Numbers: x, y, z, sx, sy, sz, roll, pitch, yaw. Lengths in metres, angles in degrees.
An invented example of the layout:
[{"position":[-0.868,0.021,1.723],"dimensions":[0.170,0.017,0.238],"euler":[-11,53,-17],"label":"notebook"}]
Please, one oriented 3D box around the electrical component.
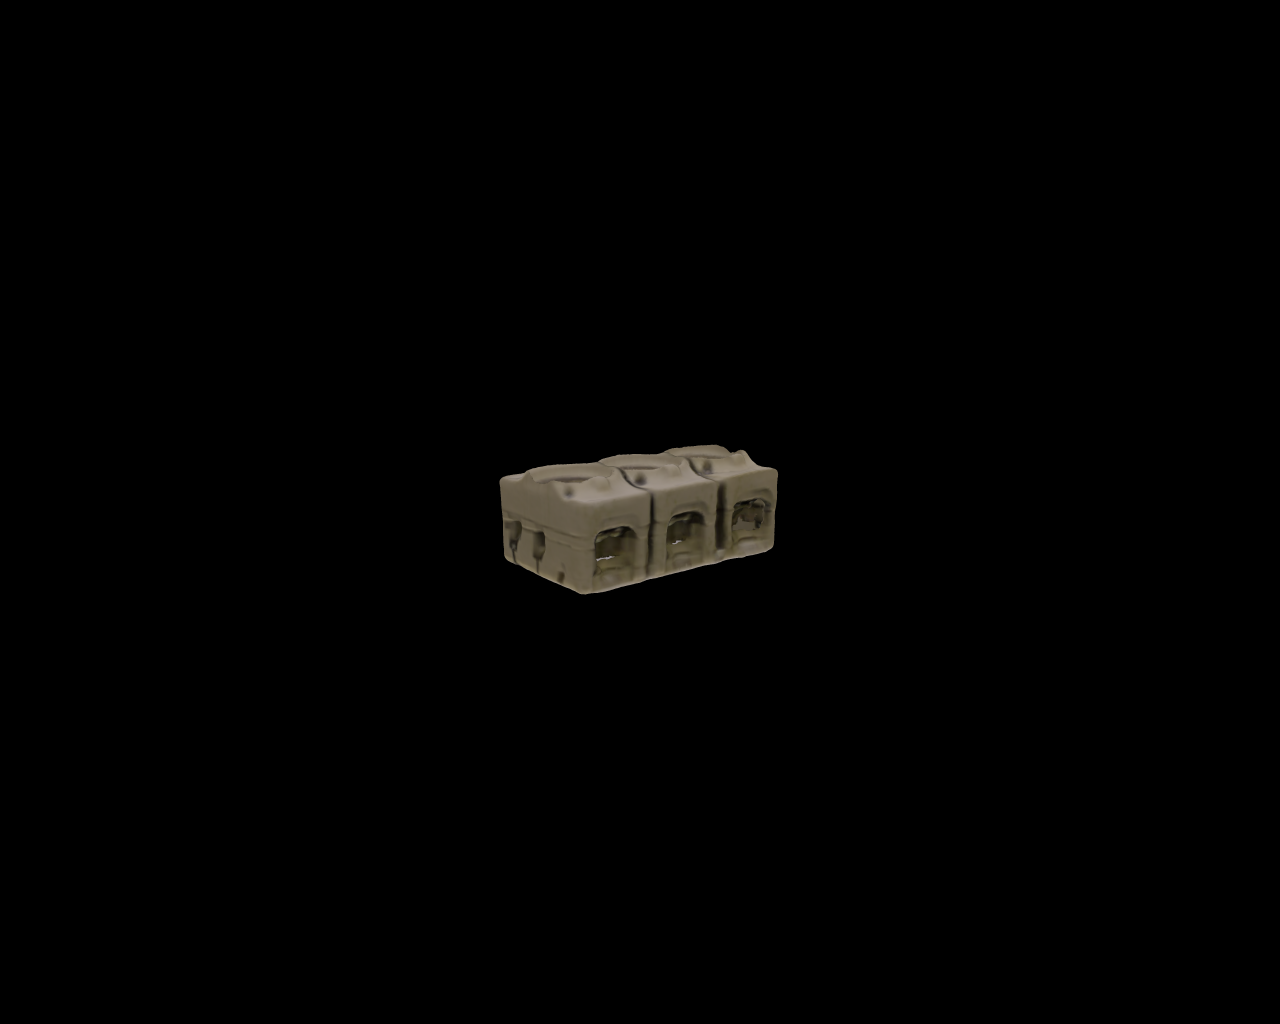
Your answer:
[{"position":[0.001,-0.003,0.650],"dimensions":[0.150,0.061,0.089],"euler":[-11,18,-37],"label":"electrical component"}]
